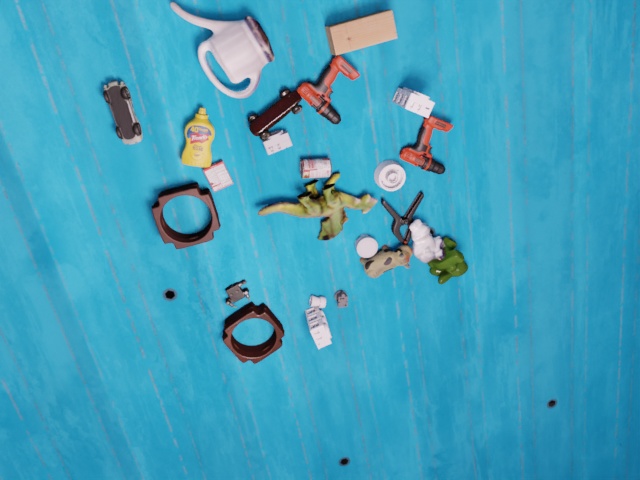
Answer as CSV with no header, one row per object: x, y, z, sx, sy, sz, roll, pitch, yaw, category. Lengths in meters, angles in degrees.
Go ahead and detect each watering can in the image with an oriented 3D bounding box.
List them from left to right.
-0.283,-0.612,1.584,0.224,0.343,0.105,-32,23,1,watering can

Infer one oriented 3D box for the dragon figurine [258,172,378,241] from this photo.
0.006,-0.092,1.834,0.410,0.238,0.124,-22,31,-1,dragon figurine

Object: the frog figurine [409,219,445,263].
0.378,0.004,1.917,0.158,0.140,0.121,33,-33,-22,frog figurine
